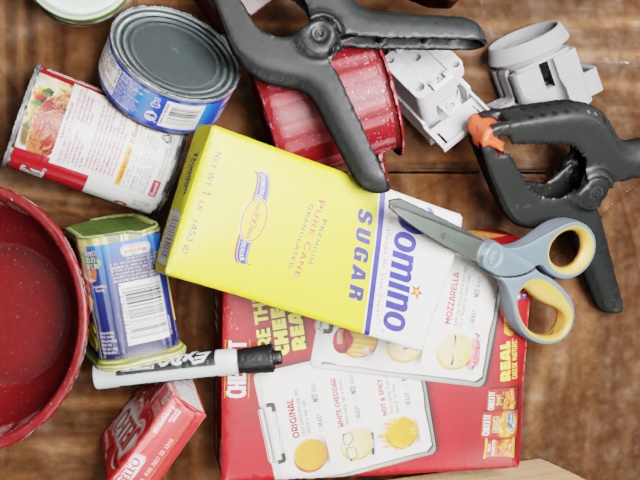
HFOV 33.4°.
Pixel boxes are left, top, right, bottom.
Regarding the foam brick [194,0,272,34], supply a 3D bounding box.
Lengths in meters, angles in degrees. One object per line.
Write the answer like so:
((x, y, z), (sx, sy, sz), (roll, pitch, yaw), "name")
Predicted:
((-0.048, -0.177, 0.689), (0.078, 0.051, 0.053), (-39, 106, -3), "foam brick")

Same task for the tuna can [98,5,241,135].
((-0.096, -0.107, 0.675), (0.086, 0.086, 0.034), (20, 133, -15), "tuna can")

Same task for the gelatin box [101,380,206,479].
((-0.113, 0.125, 0.712), (0.030, 0.089, 0.073), (36, 91, -17), "gelatin box")

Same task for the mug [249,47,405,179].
((0.006, -0.077, 0.700), (0.081, 0.093, 0.117), (-18, 94, -4), "mug")

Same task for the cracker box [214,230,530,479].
((0.034, 0.076, 0.746), (0.213, 0.072, 0.164), (0, 99, -11), "cracker box")

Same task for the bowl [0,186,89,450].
((-0.204, 0.046, 0.648), (0.162, 0.055, 0.162), (0, 88, 13), "bowl")

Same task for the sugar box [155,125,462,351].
((-0.004, 0.001, 0.655), (0.176, 0.048, 0.093), (18, 90, -19), "sugar box")

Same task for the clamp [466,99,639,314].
((0.191, -0.047, 0.737), (0.209, 0.036, 0.165), (28, 107, -32), "clamp")

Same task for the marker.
((-0.084, 0.081, 0.683), (0.121, 0.020, 0.020), (-6, 102, 2), "marker")

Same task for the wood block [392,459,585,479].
((0.102, 0.219, 0.746), (0.205, 0.090, 0.091), (0, 100, -32), "wood block")

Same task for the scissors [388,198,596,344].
((0.121, -0.003, 0.684), (0.096, 0.016, 0.201), (-54, 130, -11), "scissors")

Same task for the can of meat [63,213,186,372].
((-0.128, 0.030, 0.685), (0.057, 0.102, 0.084), (-11, 100, -20), "can of meat")

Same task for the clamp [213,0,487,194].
((0.011, -0.123, 0.641), (0.171, 0.039, 0.120), (42, 79, 4), "clamp")

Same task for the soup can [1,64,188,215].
((-0.143, -0.063, 0.682), (0.102, 0.068, 0.068), (19, 96, -16), "soup can")
